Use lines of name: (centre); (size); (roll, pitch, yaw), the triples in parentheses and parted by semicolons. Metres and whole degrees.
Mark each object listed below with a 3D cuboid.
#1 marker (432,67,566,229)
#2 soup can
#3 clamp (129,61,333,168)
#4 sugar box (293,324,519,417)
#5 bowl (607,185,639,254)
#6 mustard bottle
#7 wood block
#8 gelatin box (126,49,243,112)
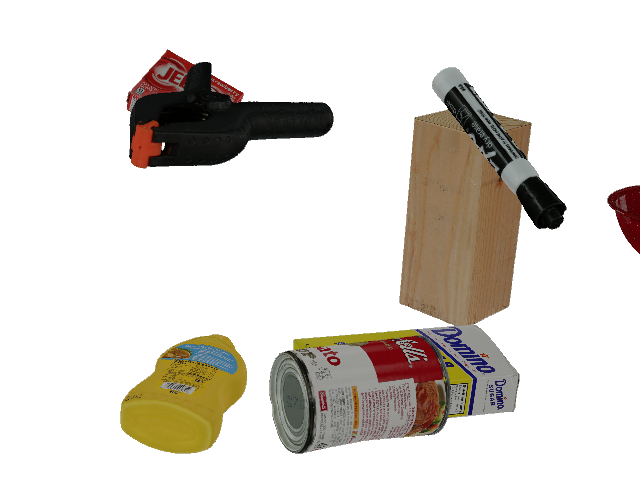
marker: (0.097, -0.051, 0.586); (0.020, 0.121, 0.020); (-19, -37, -15)
soup can: (0.025, 0.101, 0.705); (0.102, 0.068, 0.069); (-4, 2, -25)
clamp: (-0.082, -0.088, 0.738); (0.120, 0.039, 0.171); (20, 24, 30)
sugar box: (0.071, 0.115, 0.920); (0.176, 0.048, 0.093); (-6, 26, -15)
bowl: (0.359, -0.010, 1.034); (0.162, 0.055, 0.162); (0, 18, 0)
mustard bottle: (-0.129, 0.147, 1.106); (0.096, 0.058, 0.191); (9, 22, 10)
wood block: (0.151, -0.026, 1.121); (0.090, 0.206, 0.090); (21, 26, 39)
gelatin box: (-0.131, -0.135, 1.028); (0.089, 0.073, 0.030); (31, -38, 2)
